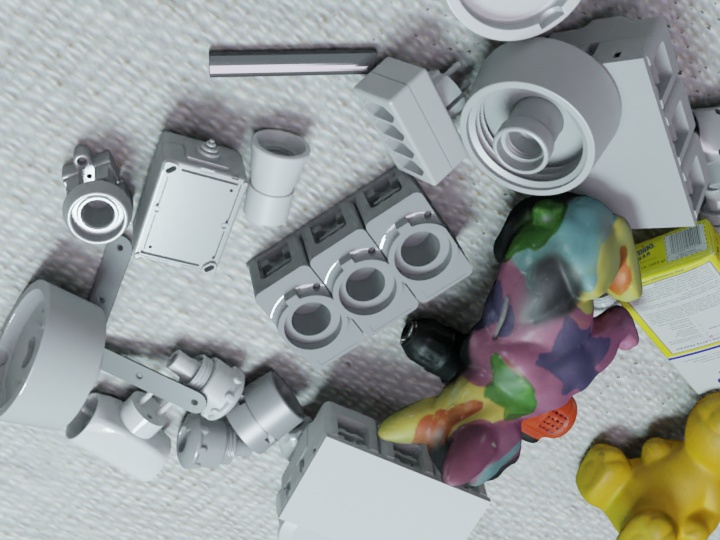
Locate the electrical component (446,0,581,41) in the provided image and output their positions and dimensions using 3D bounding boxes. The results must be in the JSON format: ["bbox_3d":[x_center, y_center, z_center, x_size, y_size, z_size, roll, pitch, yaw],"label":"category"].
[{"bbox_3d":[0.099,-0.217,0.730,0.108,0.060,0.108,-6,122,-10],"label":"electrical component"}]

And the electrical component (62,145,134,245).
[{"bbox_3d":[-0.188,-0.049,0.770,0.048,0.055,0.066,-20,123,0],"label":"electrical component"}]

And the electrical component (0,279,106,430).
[{"bbox_3d":[-0.229,0.068,0.804,0.060,0.108,0.108,23,113,-31],"label":"electrical component"}]

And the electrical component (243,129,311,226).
[{"bbox_3d":[-0.065,-0.066,0.798,0.044,0.044,0.065,6,124,-16],"label":"electrical component"}]

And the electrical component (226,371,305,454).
[{"bbox_3d":[-0.079,0.118,0.900,0.047,0.055,0.055,-36,122,5],"label":"electrical component"}]

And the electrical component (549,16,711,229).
[{"bbox_3d":[0.197,-0.107,0.803,0.089,0.061,0.150,-1,132,35],"label":"electrical component"}]

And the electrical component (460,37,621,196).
[{"bbox_3d":[0.122,-0.101,0.757,0.108,0.060,0.108,19,141,16],"label":"electrical component"}]

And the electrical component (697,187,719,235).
[{"bbox_3d":[0.300,-0.046,0.893,0.043,0.043,0.062,-24,122,2],"label":"electrical component"}]

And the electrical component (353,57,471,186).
[{"bbox_3d":[0.051,-0.120,0.785,0.076,0.047,0.083,-44,130,-13],"label":"electrical component"}]

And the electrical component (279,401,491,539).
[{"bbox_3d":[0.019,0.181,0.897,0.150,0.061,0.089,24,112,-13],"label":"electrical component"}]

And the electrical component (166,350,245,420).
[{"bbox_3d":[-0.129,0.089,0.877,0.062,0.048,0.048,39,106,-23],"label":"electrical component"}]

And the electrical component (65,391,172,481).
[{"bbox_3d":[-0.187,0.127,0.886,0.079,0.043,0.077,-43,121,14],"label":"electrical component"}]

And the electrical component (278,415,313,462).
[{"bbox_3d":[-0.053,0.156,0.941,0.035,0.035,0.061,-13,125,-5],"label":"electrical component"}]

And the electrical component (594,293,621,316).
[{"bbox_3d":[0.209,0.025,0.921,0.035,0.035,0.061,-22,121,1],"label":"electrical component"}]

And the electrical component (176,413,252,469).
[{"bbox_3d":[-0.122,0.147,0.914,0.062,0.048,0.048,12,118,-27],"label":"electrical component"}]

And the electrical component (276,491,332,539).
[{"bbox_3d":[-0.037,0.225,0.977,0.080,0.051,0.080,-6,122,-10],"label":"electrical component"}]

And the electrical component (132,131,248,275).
[{"bbox_3d":[-0.122,-0.056,0.777,0.062,0.061,0.096,14,117,-20],"label":"electrical component"}]

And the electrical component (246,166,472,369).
[{"bbox_3d":[0.000,0.000,0.840,0.150,0.061,0.089,-33,122,8],"label":"electrical component"}]

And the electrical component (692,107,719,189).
[{"bbox_3d":[0.295,-0.087,0.852,0.077,0.044,0.079,-1,84,-12],"label":"electrical component"}]
